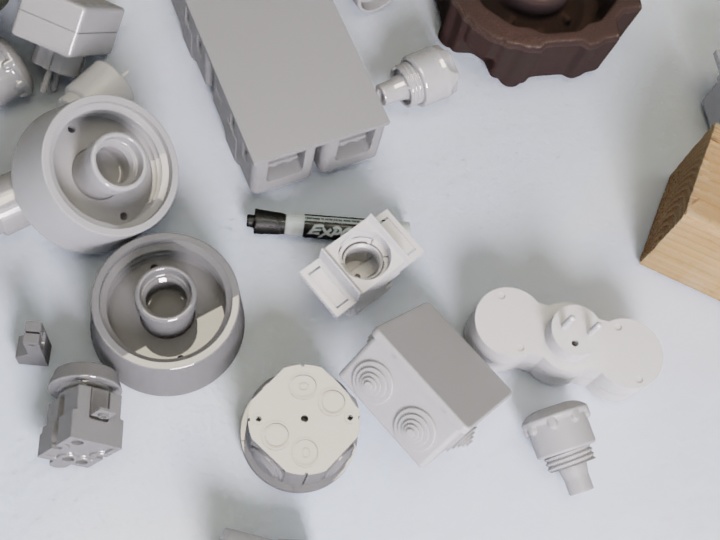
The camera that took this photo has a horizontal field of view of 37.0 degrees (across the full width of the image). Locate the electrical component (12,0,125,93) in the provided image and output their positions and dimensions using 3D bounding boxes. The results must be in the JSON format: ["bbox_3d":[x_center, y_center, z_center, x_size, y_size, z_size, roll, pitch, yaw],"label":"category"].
[{"bbox_3d":[-0.221,-0.167,0.799,0.047,0.083,0.075,23,105,2],"label":"electrical component"}]

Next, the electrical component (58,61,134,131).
[{"bbox_3d":[-0.203,-0.120,0.795,0.040,0.040,0.078,39,69,8],"label":"electrical component"}]

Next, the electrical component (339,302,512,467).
[{"bbox_3d":[0.044,0.077,0.724,0.099,0.048,0.100,47,26,11],"label":"electrical component"}]

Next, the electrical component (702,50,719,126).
[{"bbox_3d":[0.347,-0.139,0.870,0.121,0.063,0.078,-5,69,-10],"label":"electrical component"}]

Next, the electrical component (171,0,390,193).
[{"bbox_3d":[-0.066,-0.161,0.820,0.105,0.060,0.186,-19,72,-15],"label":"electrical component"}]

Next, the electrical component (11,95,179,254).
[{"bbox_3d":[-0.177,-0.069,0.742,0.108,0.060,0.108,7,78,-35],"label":"electrical component"}]

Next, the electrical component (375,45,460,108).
[{"bbox_3d":[0.043,-0.147,0.840,0.062,0.043,0.043,-25,74,-16],"label":"electrical component"}]

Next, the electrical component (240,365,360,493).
[{"bbox_3d":[-0.039,0.106,0.721,0.080,0.051,0.080,3,68,-7],"label":"electrical component"}]

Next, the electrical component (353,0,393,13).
[{"bbox_3d":[0.005,-0.239,0.875,0.040,0.040,0.046,-25,68,-17],"label":"electrical component"}]

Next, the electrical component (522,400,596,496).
[{"bbox_3d":[0.143,0.124,0.745,0.048,0.048,0.062,-15,78,-14],"label":"electrical component"}]

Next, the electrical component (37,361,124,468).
[{"bbox_3d":[-0.181,0.093,0.704,0.048,0.066,0.055,22,52,-36],"label":"electrical component"}]

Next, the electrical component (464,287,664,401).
[{"bbox_3d":[0.148,0.048,0.759,0.138,0.073,0.052,15,67,-2],"label":"electrical component"}]

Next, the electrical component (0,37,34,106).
[{"bbox_3d":[-0.276,-0.139,0.791,0.062,0.048,0.048,-34,76,-11],"label":"electrical component"}]

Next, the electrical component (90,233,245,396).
[{"bbox_3d":[-0.132,0.026,0.735,0.108,0.060,0.108,3,68,-7],"label":"electrical component"}]

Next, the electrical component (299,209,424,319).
[{"bbox_3d":[0.000,0.000,0.763,0.081,0.063,0.042,-36,76,-19],"label":"electrical component"}]

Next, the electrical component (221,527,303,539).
[{"bbox_3d":[-0.057,0.190,0.691,0.065,0.044,0.044,6,67,-11],"label":"electrical component"}]

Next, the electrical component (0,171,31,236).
[{"bbox_3d":[-0.257,-0.042,0.755,0.078,0.040,0.040,-29,75,-18],"label":"electrical component"}]
